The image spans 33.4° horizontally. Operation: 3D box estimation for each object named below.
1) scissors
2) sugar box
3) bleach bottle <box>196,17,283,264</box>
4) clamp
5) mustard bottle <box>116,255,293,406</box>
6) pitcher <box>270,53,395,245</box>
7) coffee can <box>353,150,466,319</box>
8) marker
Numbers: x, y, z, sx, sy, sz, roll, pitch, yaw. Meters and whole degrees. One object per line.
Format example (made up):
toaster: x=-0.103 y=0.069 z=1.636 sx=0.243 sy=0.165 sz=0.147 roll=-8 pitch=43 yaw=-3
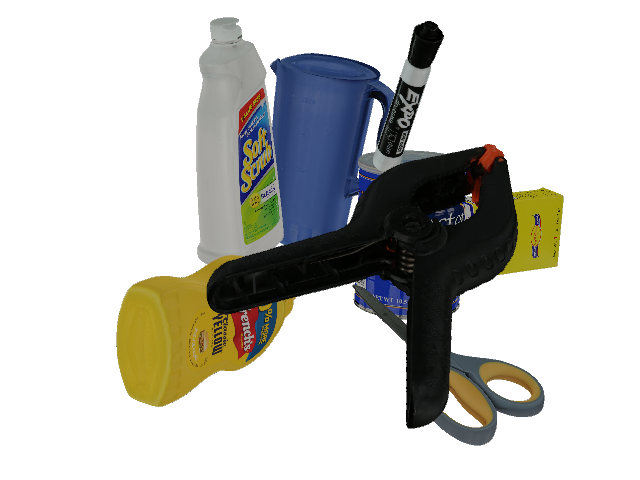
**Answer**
scissors: x=0.097 y=0.083 z=0.810 sx=0.096 sy=0.016 sz=0.202 roll=-5 pitch=31 yaw=-14
sugar box: x=0.202 y=-0.006 z=1.256 sx=0.175 sy=0.093 sz=0.048 roll=-8 pitch=19 yaw=-28
bleach bottle: x=-0.092 y=-0.103 z=1.109 sx=0.068 sy=0.251 sz=0.102 roll=13 pitch=31 yaw=31
clamp: x=0.046 y=0.013 z=0.495 sx=0.171 sy=0.039 sz=0.120 roll=-35 pitch=61 yaw=-30
mustard bottle: x=-0.082 y=0.063 z=0.876 sx=0.058 sy=0.096 sz=0.191 roll=10 pitch=17 yaw=32
pitcher: x=0.004 y=-0.112 z=1.382 sx=0.144 sy=0.243 sz=0.149 roll=1 pitch=22 yaw=-17
coffee can: x=0.084 y=-0.008 z=1.009 sx=0.103 sy=0.140 sz=0.103 roll=1 pitch=15 yaw=-1
marker: x=0.056 y=-0.091 z=0.688 sx=0.020 sy=0.020 sz=0.121 roll=0 pitch=-40 yaw=-14
